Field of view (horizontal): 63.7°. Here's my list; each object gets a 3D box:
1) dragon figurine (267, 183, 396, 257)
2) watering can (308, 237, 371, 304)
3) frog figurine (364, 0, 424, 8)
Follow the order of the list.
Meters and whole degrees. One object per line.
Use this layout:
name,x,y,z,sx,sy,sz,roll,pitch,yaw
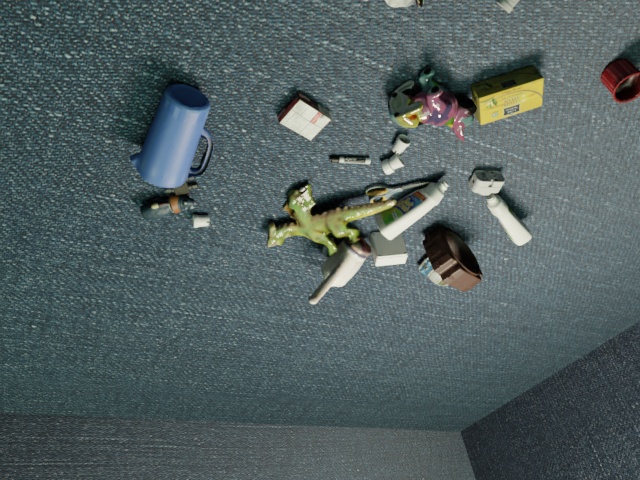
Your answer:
dragon figurine,0.005,-0.079,1.578,0.406,0.125,0.239,-34,127,23
watering can,0.064,0.091,1.669,0.104,0.350,0.222,39,105,2
frog figurine,0.138,-0.549,1.076,0.160,0.124,0.135,10,162,33
